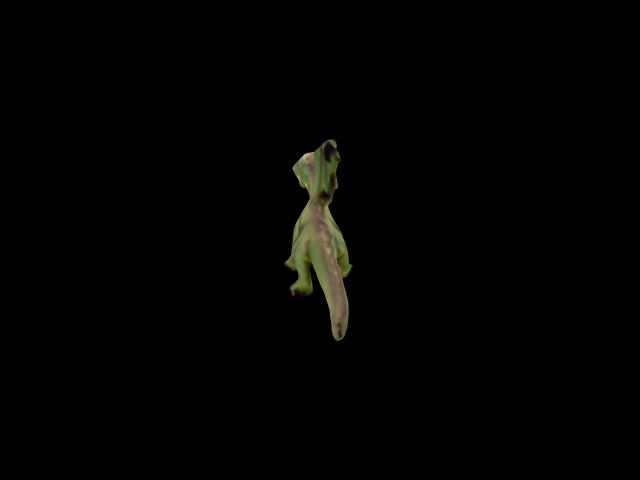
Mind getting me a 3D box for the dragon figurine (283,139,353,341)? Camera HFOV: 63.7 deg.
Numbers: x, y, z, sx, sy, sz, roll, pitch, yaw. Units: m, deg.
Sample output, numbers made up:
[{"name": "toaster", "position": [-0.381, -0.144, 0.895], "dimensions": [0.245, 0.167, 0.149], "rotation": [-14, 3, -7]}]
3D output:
[{"name": "dragon figurine", "position": [0.003, -0.043, 0.850], "dimensions": [0.122, 0.239, 0.417], "rotation": [-4, 22, -10]}]
